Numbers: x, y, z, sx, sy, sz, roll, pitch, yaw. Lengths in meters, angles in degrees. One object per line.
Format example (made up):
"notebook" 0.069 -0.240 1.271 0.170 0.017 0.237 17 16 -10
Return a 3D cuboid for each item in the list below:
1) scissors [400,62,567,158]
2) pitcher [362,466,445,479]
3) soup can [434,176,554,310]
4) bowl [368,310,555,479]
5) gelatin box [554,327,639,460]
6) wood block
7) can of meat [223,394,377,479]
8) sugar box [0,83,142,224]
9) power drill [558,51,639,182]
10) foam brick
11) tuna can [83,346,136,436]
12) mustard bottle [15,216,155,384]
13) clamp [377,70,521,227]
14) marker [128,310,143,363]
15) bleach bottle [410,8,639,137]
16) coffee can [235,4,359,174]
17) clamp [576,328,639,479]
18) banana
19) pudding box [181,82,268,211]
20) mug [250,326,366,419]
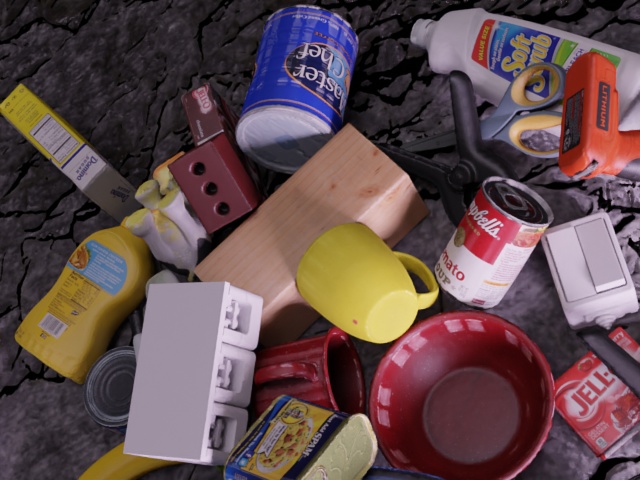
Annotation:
"scissors" 0.158 -0.122 1.014 0.202 0.016 0.096 10 101 40
"pitcher" 0.010 0.274 0.874 0.243 0.145 0.149 6 31 27
"soup can" 0.152 0.003 0.945 0.069 0.068 0.102 49 129 31
"bowl" 0.126 0.145 0.926 0.162 0.055 0.162 -9 64 18
"gelatin box" 0.245 0.129 0.901 0.089 0.030 0.073 -39 58 0
"wood block" -0.007 0.001 1.025 0.206 0.090 0.090 -44 59 -2
"can of meat" -0.018 0.179 0.868 0.084 0.057 0.102 11 45 40
"sugar box" -0.272 -0.095 1.172 0.176 0.093 0.048 37 84 30
"power drill" 0.306 -0.106 0.920 0.187 0.057 0.184 11 75 -9
"foam brick" -0.099 -0.055 1.016 0.053 0.051 0.078 -28 101 15
"tuna can" -0.191 0.150 1.062 0.086 0.033 0.086 -9 64 18
"mustard bottle" -0.228 0.048 1.108 0.096 0.058 0.191 27 79 34
"clamp" 0.141 -0.072 1.003 0.171 0.039 0.120 46 126 17
"marker" -0.169 0.122 1.033 0.020 0.020 0.121 -21 60 11
"bleach bottle" 0.194 -0.163 1.039 0.251 0.068 0.102 25 79 32
"coffee can" -0.021 -0.152 1.081 0.103 0.102 0.140 -2 56 21
"clamp" 0.288 0.174 0.843 0.210 0.036 0.164 15 86 13
"banana" -0.187 0.231 1.021 0.198 0.037 0.070 -30 58 6
"pudding box" -0.097 -0.094 1.105 0.039 0.090 0.113 -24 61 12
"mug" -0.017 0.129 0.958 0.082 0.117 0.093 -14 72 21
